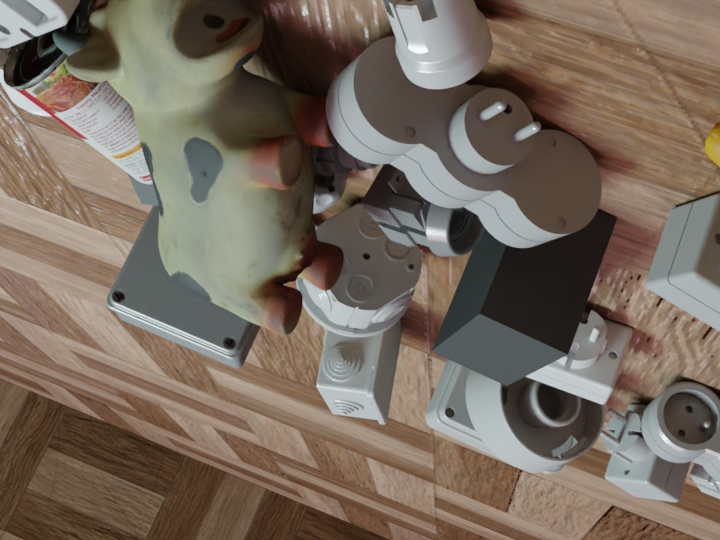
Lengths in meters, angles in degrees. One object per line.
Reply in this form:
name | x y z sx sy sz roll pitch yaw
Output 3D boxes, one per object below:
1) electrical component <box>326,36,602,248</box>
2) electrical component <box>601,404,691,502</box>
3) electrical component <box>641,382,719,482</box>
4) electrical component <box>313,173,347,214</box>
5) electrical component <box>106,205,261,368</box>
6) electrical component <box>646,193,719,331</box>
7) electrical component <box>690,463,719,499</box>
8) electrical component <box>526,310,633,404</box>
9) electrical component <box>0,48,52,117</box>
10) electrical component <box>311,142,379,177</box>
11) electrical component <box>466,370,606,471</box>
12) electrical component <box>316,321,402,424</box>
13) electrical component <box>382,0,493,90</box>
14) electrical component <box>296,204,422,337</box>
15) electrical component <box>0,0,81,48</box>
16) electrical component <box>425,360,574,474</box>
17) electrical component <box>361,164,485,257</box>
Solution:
electrical component | 0.057 -0.062 0.505 0.138 0.052 0.074 29 161 -15
electrical component | 0.216 0.134 0.838 0.077 0.065 0.047 32 160 -25
electrical component | 0.272 0.131 0.782 0.138 0.052 0.073 21 162 8
electrical component | -0.031 -0.052 0.673 0.035 0.035 0.061 27 165 -10
electrical component | -0.119 0.004 0.819 0.109 0.108 0.056 22 165 4
electrical component | 0.191 -0.003 0.515 0.066 0.047 0.077 29 161 -15
electrical component | 0.299 0.163 0.852 0.055 0.048 0.066 19 163 38
electrical component | 0.144 0.048 0.717 0.066 0.047 0.076 20 161 12
electrical component | -0.202 -0.122 0.670 0.043 0.043 0.081 22 162 6
electrical component | -0.015 -0.071 0.588 0.078 0.040 0.040 14 160 28
electrical component | 0.132 0.100 0.804 0.099 0.099 0.064 28 155 -13
electrical component | 0.000 0.070 0.877 0.048 0.099 0.099 6 158 11
electrical component | 0.030 -0.104 0.443 0.040 0.040 0.046 13 153 29
electrical component | 0.000 0.000 0.709 0.080 0.080 0.051 24 157 -1
electrical component | -0.165 -0.151 0.517 0.054 0.059 0.095 36 158 -34
electrical component | 0.119 0.111 0.874 0.113 0.078 0.057 25 165 -3
electrical component | 0.040 -0.035 0.615 0.055 0.048 0.066 20 163 35
